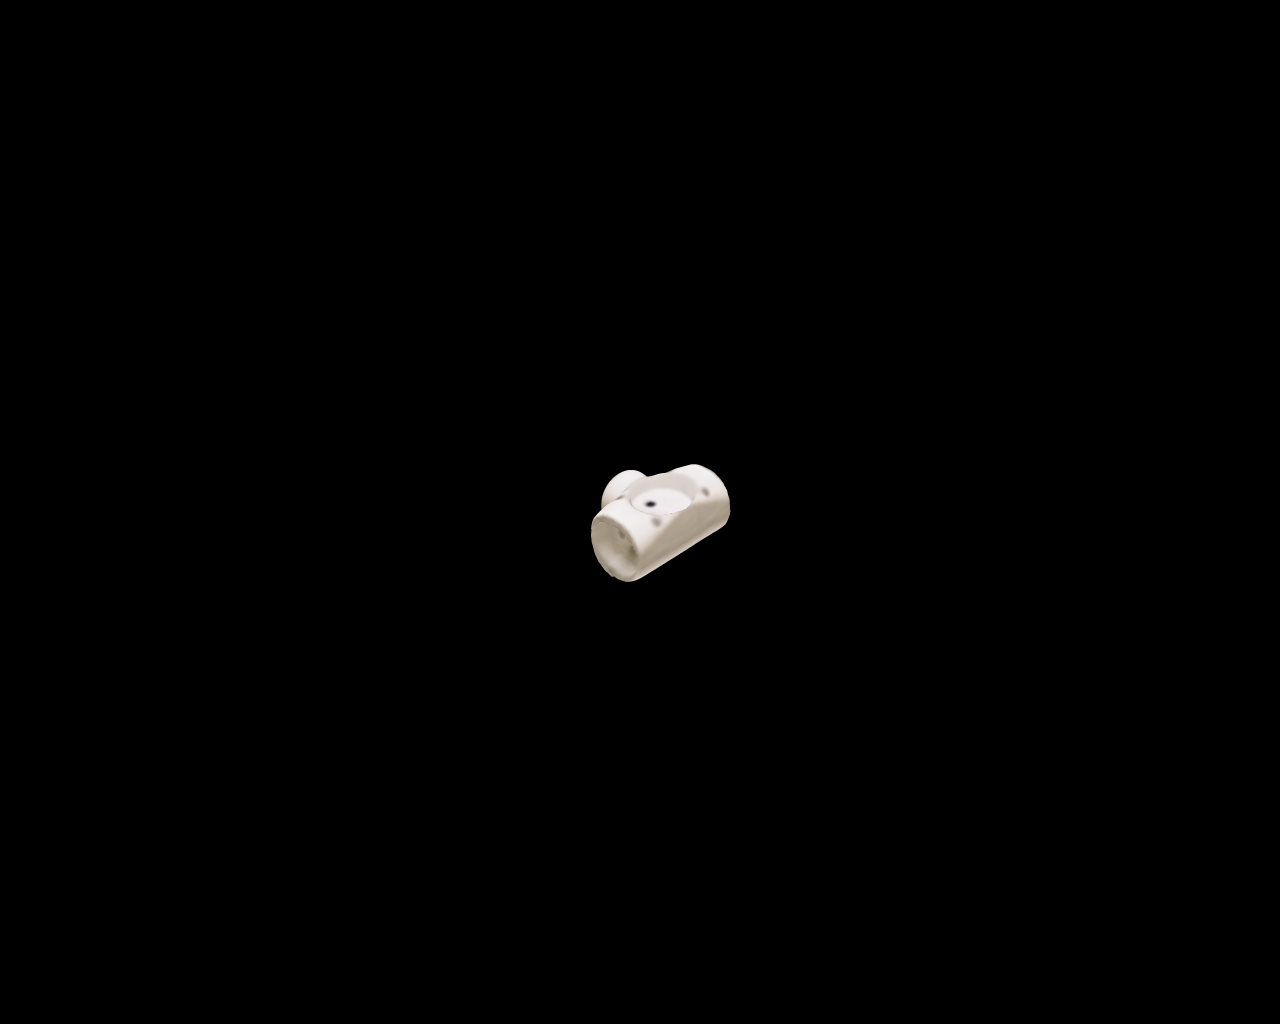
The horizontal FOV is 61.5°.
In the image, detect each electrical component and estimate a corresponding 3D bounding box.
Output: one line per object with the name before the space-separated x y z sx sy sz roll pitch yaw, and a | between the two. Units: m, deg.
electrical component | 0.001 -0.003 0.650 0.077 0.044 0.079 -29 46 -33
